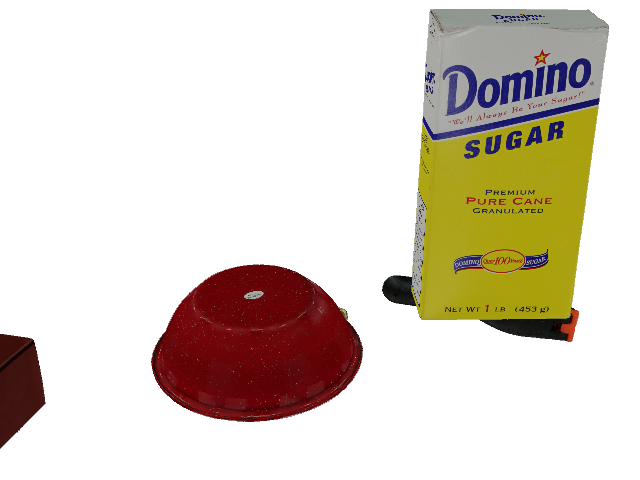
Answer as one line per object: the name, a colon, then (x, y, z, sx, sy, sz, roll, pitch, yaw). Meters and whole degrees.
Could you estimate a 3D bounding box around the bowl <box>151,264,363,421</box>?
bowl: (-0.049, 0.064, 0.804, 0.162, 0.055, 0.162, -1, 30, 1)

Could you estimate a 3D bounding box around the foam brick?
foam brick: (-0.224, 0.101, 0.691, 0.053, 0.051, 0.078, 6, 29, 22)

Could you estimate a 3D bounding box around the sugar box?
sugar box: (0.104, -0.041, 0.608, 0.093, 0.176, 0.048, -1, 27, -4)

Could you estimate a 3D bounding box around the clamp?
clamp: (0.153, 0.047, 0.979, 0.171, 0.039, 0.120, 18, 30, 16)

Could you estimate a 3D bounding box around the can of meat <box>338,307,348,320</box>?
can of meat: (-0.022, 0.124, 1.275, 0.102, 0.084, 0.057, 4, 13, -3)
